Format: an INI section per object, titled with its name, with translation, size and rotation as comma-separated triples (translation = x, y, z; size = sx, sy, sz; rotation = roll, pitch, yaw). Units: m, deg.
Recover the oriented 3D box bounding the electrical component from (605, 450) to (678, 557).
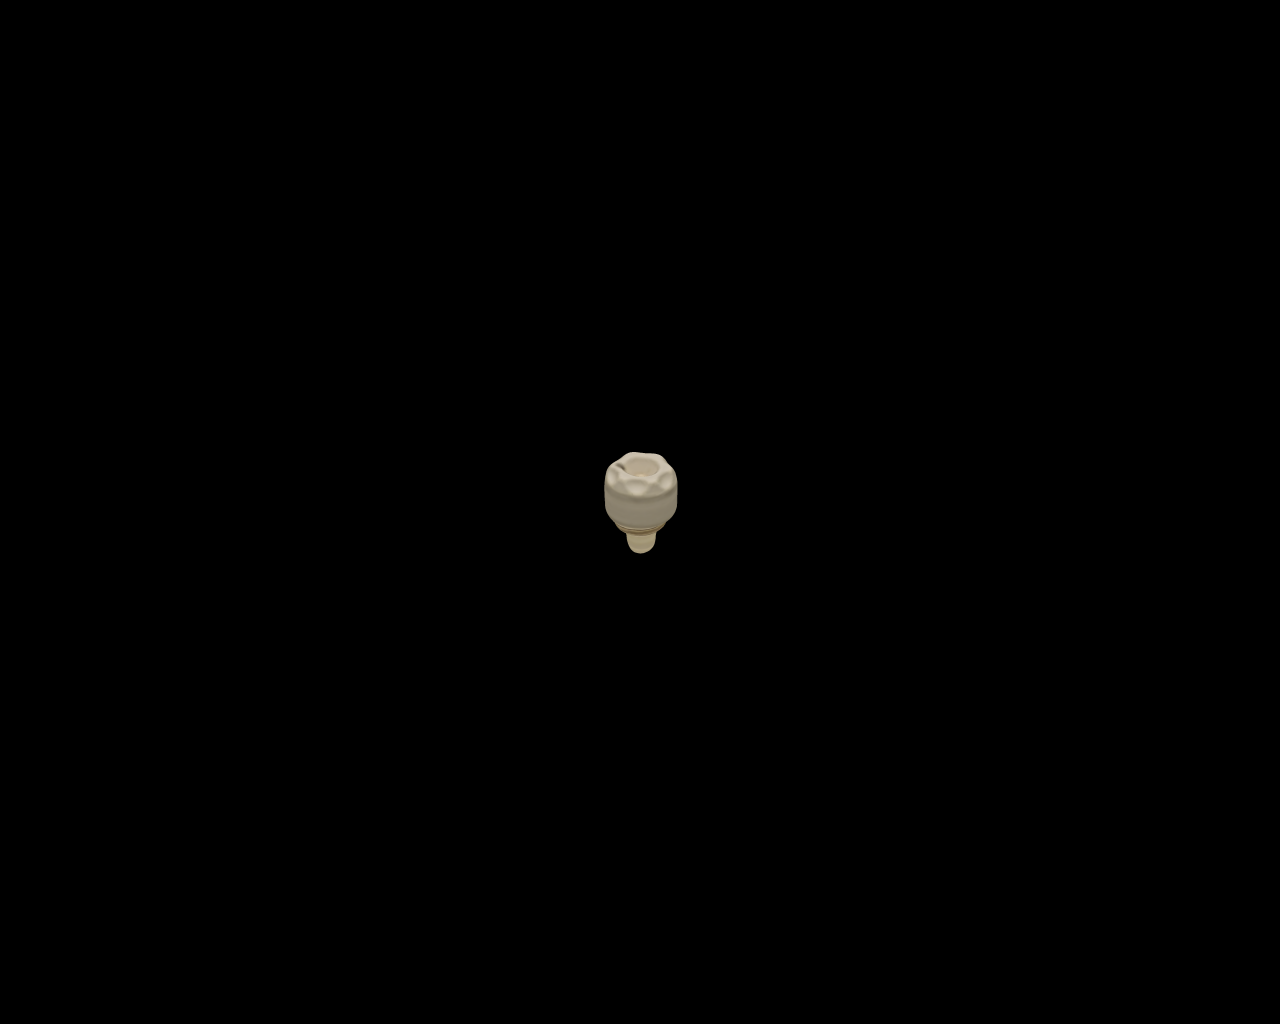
[electrical component]
translation = 0.001, -0.003, 0.650
size = 0.043, 0.062, 0.043
rotation = 0, 34, 0
